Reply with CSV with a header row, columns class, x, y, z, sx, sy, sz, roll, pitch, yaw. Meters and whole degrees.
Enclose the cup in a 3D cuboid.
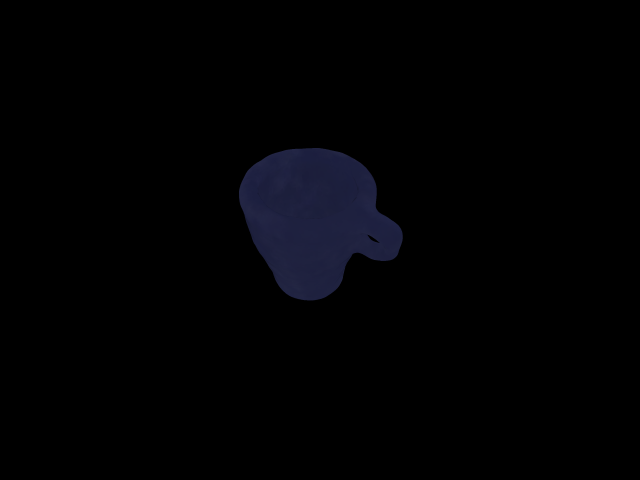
class,x,y,z,sx,sy,sz,roll,pitch,yaw
cup,0.004,0.001,0.400,0.117,0.095,0.092,26,50,25
